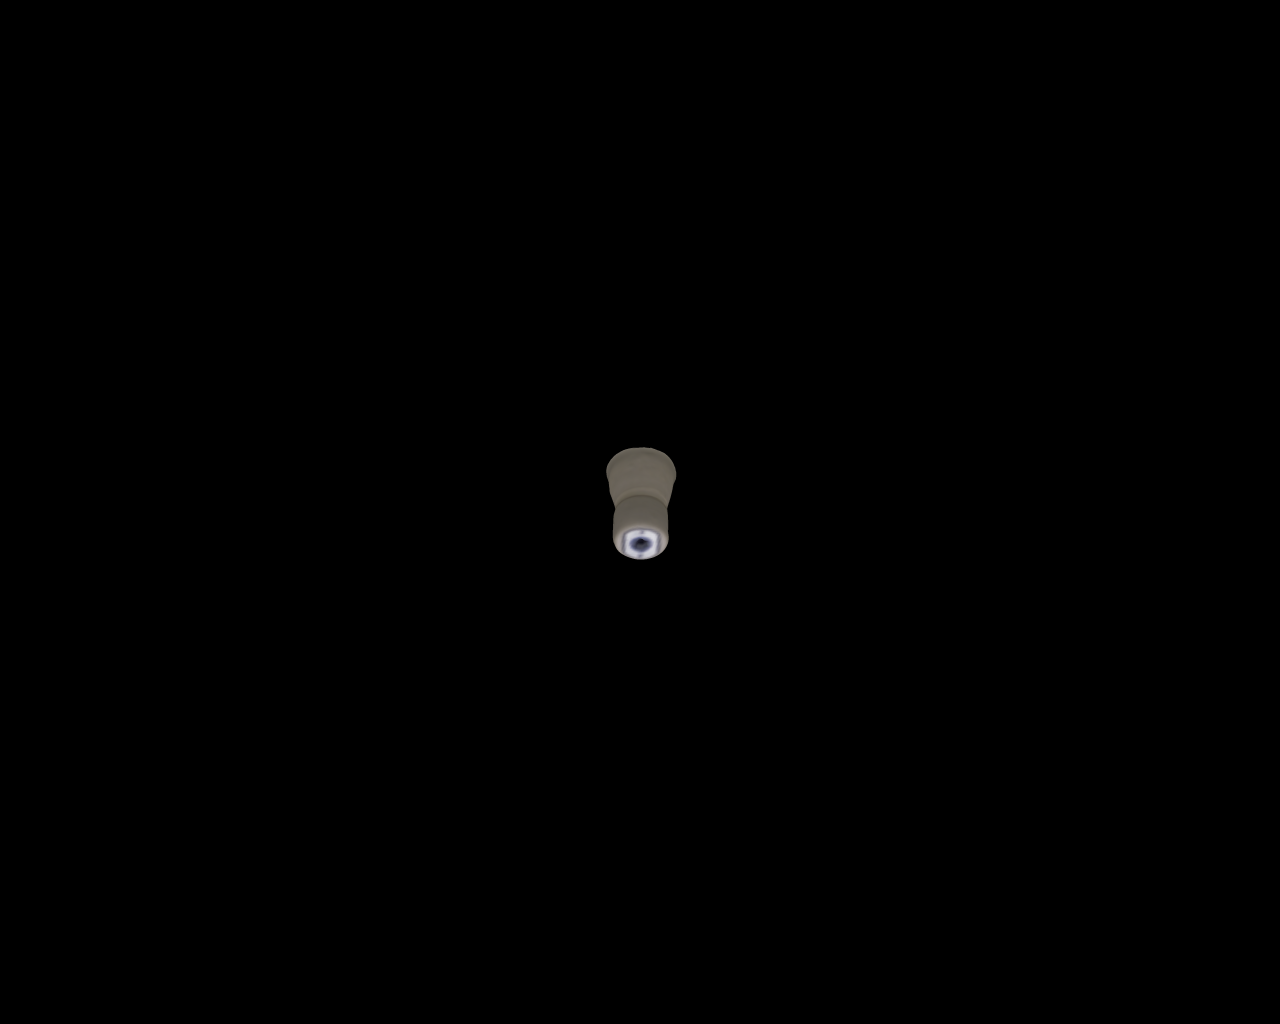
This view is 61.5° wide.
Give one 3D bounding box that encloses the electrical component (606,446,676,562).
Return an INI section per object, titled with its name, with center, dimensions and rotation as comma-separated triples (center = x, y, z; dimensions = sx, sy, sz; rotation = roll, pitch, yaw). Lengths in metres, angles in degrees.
[electrical component]
center = 0.001, -0.003, 0.650
dimensions = 0.044, 0.065, 0.044
rotation = 0, -43, 0
